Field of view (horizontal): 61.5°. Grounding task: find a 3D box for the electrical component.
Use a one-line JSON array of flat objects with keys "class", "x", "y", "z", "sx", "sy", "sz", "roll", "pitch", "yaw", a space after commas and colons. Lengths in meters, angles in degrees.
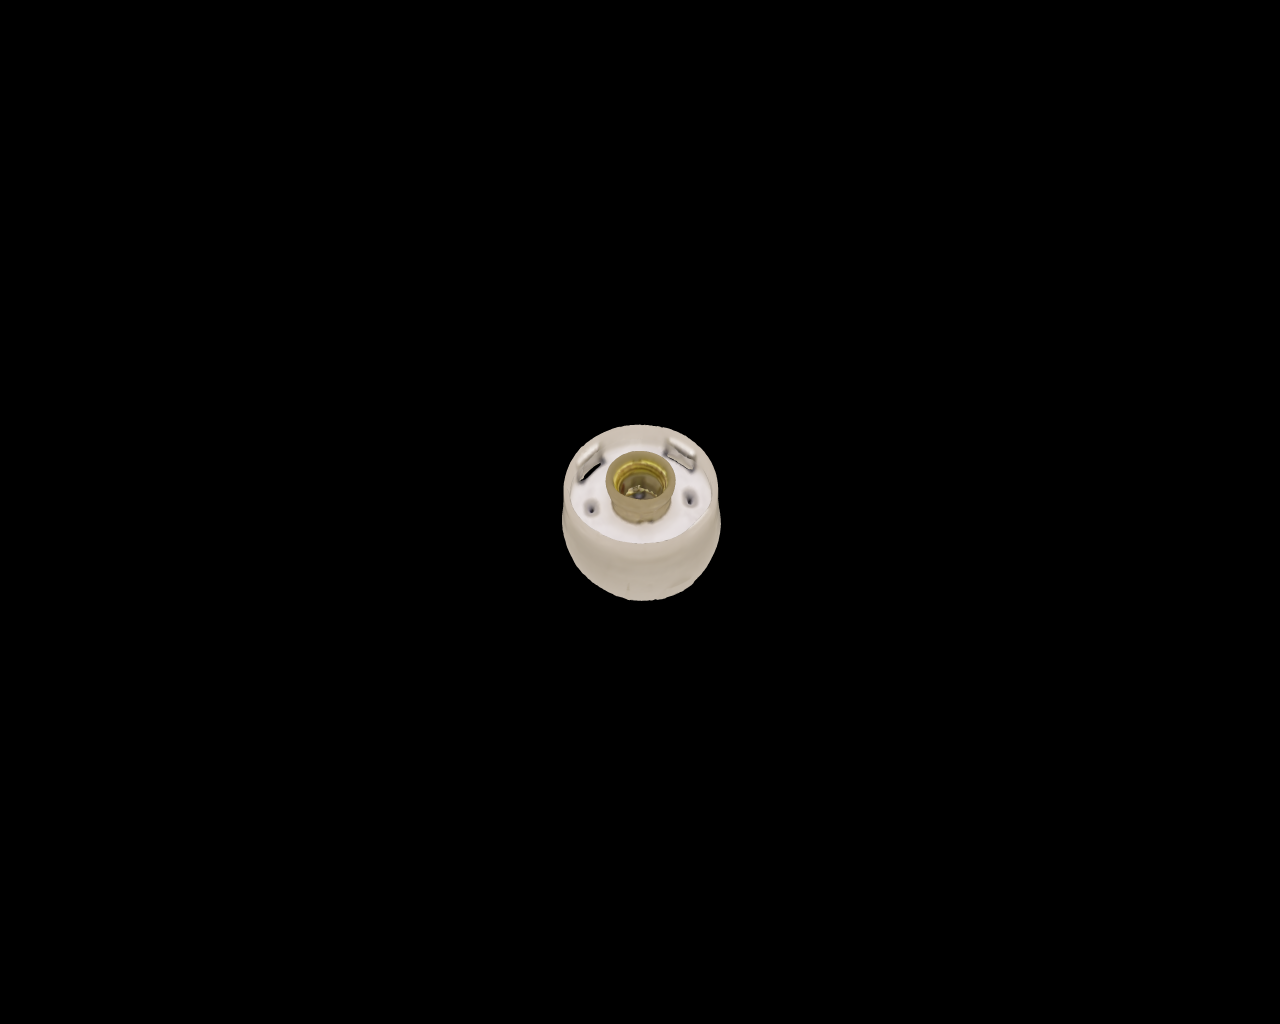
[{"class": "electrical component", "x": 0.001, "y": -0.003, "z": 0.650, "sx": 0.099, "sy": 0.099, "sz": 0.064, "roll": 0, "pitch": -35, "yaw": 0}]
